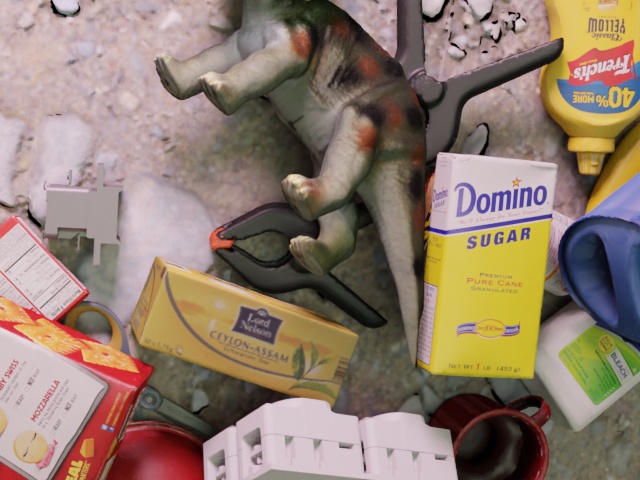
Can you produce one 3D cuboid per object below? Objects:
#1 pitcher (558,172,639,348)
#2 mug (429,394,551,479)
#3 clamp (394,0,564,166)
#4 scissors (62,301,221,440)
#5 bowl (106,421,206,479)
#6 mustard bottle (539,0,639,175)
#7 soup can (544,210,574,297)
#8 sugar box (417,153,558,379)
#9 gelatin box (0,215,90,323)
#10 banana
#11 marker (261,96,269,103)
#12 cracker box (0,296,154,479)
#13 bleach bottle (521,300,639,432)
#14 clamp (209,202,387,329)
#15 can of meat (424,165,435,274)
[{"bbox_3d":[0.327,-0.030,0.905,0.242,0.149,0.145,-38,104,-29],"label":"pitcher"},{"bbox_3d":[0.155,0.178,0.956,0.117,0.081,0.093,-39,104,-7],"label":"mug"},{"bbox_3d":[0.085,-0.141,0.921,0.164,0.036,0.210,40,93,-2],"label":"clamp"},{"bbox_3d":[-0.147,0.115,0.909,0.201,0.016,0.096,17,92,-15],"label":"scissors"},{"bbox_3d":[-0.147,0.237,0.896,0.162,0.055,0.162,-3,103,-13],"label":"bowl"},{"bbox_3d":[0.246,-0.154,0.951,0.096,0.058,0.192,1,97,-4],"label":"mustard bottle"},{"bbox_3d":[0.187,0.002,0.951,0.102,0.068,0.068,24,90,-16],"label":"soup can"},{"bbox_3d":[0.134,0.021,0.863,0.093,0.048,0.176,4,97,-16],"label":"sugar box"},{"bbox_3d":[-0.243,0.036,0.864,0.073,0.030,0.089,-43,96,-5],"label":"gelatin box"},{"bbox_3d":[0.294,-0.059,0.986,0.069,0.037,0.198,41,86,-15],"label":"banana"},{"bbox_3d":[-0.030,-0.119,0.909,0.121,0.020,0.020,30,89,-15],"label":"marker"},{"bbox_3d":[-0.259,0.132,0.821,0.213,0.072,0.164,24,99,1],"label":"cracker box"},{"bbox_3d":[0.296,0.063,0.990,0.250,0.068,0.102,-38,103,-10],"label":"bleach bottle"},{"bbox_3d":[-0.006,0.001,0.918,0.171,0.039,0.120,16,91,-15],"label":"clamp"},{"bbox_3d":[0.112,-0.015,0.922,0.057,0.084,0.102,20,92,-15],"label":"can of meat"}]
